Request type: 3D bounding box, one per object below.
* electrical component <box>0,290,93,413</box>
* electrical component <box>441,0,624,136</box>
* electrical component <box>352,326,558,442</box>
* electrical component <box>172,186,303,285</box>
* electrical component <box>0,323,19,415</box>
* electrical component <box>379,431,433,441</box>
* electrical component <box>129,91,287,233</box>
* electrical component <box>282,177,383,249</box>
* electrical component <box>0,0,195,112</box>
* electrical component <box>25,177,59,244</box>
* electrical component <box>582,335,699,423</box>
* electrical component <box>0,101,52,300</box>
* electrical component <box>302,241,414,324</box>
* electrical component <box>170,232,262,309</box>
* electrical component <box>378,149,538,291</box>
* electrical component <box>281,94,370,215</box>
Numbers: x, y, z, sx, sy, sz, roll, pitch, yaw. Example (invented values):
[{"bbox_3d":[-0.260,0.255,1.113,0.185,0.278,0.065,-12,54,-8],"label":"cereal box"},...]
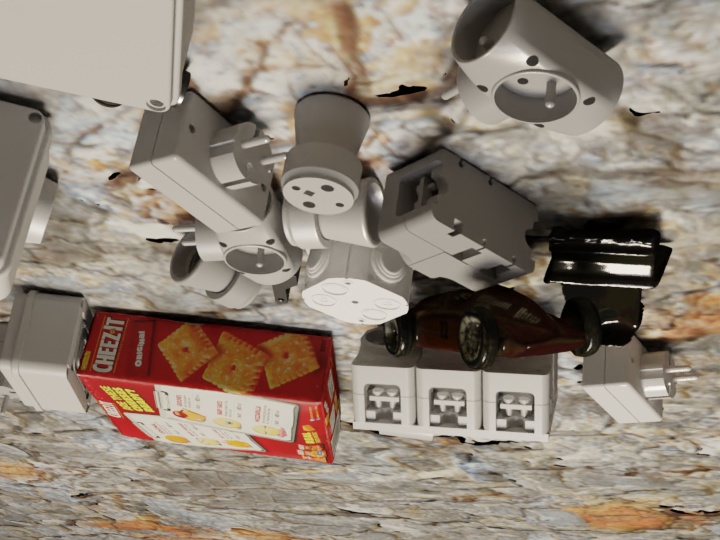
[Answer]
[{"bbox_3d":[-0.271,0.074,0.949,0.057,0.078,0.113,6,154,-1],"label":"electrical component"},{"bbox_3d":[0.075,-0.096,0.533,0.077,0.044,0.079,26,149,-32],"label":"electrical component"},{"bbox_3d":[0.076,0.083,0.842,0.150,0.061,0.089,2,-164,15],"label":"electrical component"},{"bbox_3d":[-0.086,-0.025,0.725,0.079,0.044,0.077,-3,152,11],"label":"electrical component"},{"bbox_3d":[-0.333,0.098,1.017,0.047,0.076,0.065,1,153,15],"label":"electrical component"},{"bbox_3d":[0.061,0.139,1.017,0.081,0.043,0.043,7,154,3],"label":"electrical component"},{"bbox_3d":[-0.078,-0.066,0.639,0.076,0.047,0.083,-9,149,32],"label":"electrical component"},{"bbox_3d":[-0.016,-0.036,0.684,0.055,0.045,0.045,-1,152,19],"label":"electrical component"},{"bbox_3d":[-0.134,-0.134,0.507,0.109,0.056,0.108,11,154,-6],"label":"electrical component"},{"bbox_3d":[-0.255,-0.043,0.743,0.077,0.044,0.079,17,153,-18],"label":"electrical component"},{"bbox_3d":[0.227,0.084,0.849,0.076,0.047,0.083,-9,149,32],"label":"electrical component"},{"bbox_3d":[-0.238,-0.047,0.653,0.078,0.113,0.057,14,157,-10],"label":"electrical component"},{"bbox_3d":[0.000,0.000,0.744,0.080,0.051,0.080,7,154,3],"label":"electrical component"},{"bbox_3d":[-0.103,-0.001,0.782,0.045,0.045,0.055,-18,144,42],"label":"electrical component"},{"bbox_3d":[0.059,-0.028,0.670,0.089,0.050,0.056,27,149,-33],"label":"electrical component"},{"bbox_3d":[-0.020,-0.065,0.613,0.045,0.055,0.045,7,154,3],"label":"electrical component"}]
